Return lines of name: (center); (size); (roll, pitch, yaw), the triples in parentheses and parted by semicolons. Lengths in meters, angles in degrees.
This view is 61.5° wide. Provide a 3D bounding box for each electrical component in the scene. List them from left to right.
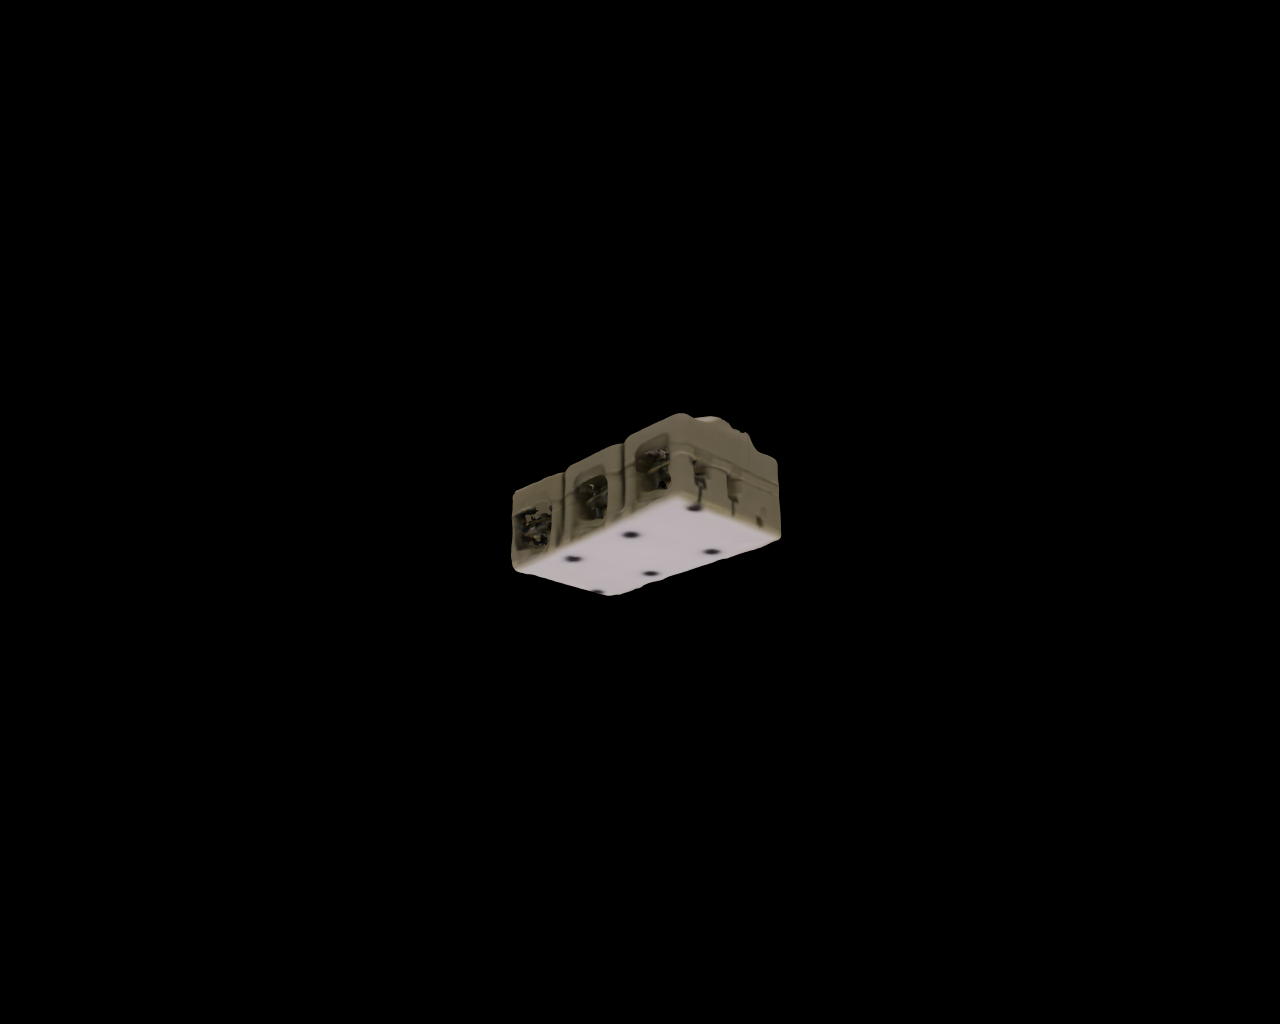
electrical component: (0.001, -0.003, 0.650); (0.089, 0.062, 0.150); (21, -31, -40)
